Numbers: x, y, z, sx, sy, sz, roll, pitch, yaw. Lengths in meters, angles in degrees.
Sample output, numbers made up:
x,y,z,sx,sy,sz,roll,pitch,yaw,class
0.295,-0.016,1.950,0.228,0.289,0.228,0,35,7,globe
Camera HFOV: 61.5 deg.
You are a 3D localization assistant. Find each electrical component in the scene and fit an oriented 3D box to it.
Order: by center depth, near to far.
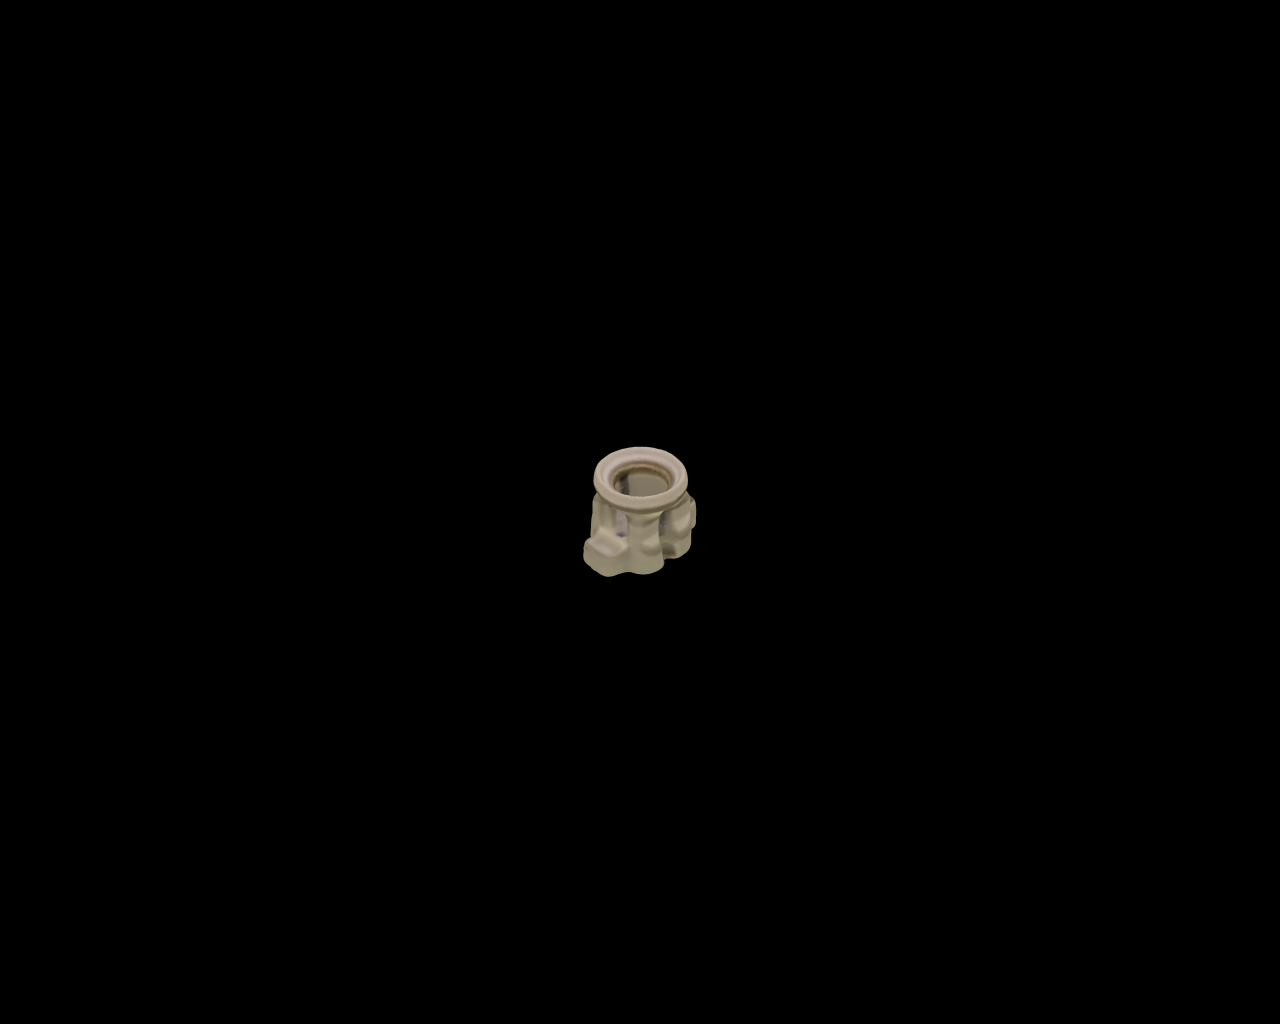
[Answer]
x,y,z,sx,sy,sz,roll,pitch,yaw,class
0.001,-0.003,0.650,0.078,0.056,0.058,-29,46,-33,electrical component
